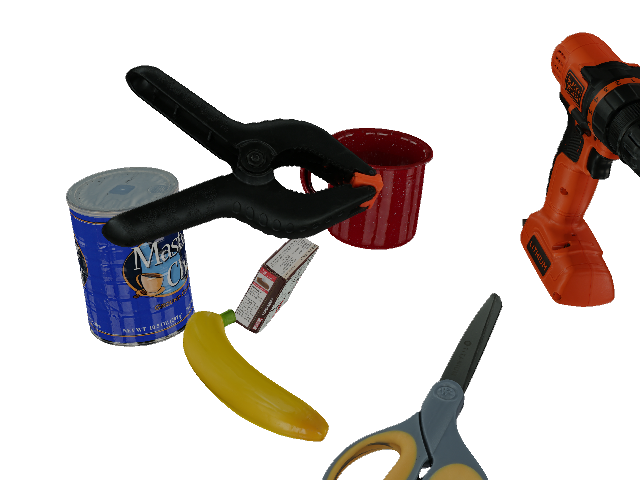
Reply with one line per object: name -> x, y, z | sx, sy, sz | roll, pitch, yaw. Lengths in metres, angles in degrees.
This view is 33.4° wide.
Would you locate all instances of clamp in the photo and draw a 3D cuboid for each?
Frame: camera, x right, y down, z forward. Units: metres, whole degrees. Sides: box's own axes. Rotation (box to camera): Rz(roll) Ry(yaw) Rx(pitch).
clamp -> -0.049, -0.052, 0.659 | 0.171, 0.120, 0.039 | 1, -18, -16

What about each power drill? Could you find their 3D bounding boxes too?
power drill -> 0.213, -0.044, 0.818 | 0.057, 0.188, 0.184 | 1, 34, -9

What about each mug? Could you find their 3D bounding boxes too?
mug -> 0.036, -0.047, 0.935 | 0.117, 0.081, 0.093 | 13, 28, 16

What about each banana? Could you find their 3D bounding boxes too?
banana -> -0.065, 0.102, 0.854 | 0.069, 0.037, 0.198 | -10, 30, -24

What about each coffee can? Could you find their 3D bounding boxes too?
coffee can -> -0.178, 0.014, 1.009 | 0.103, 0.140, 0.103 | -3, 26, 1

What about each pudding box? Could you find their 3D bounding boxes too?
pudding box -> -0.053, 0.050, 1.270 | 0.039, 0.090, 0.113 | 32, 28, 5

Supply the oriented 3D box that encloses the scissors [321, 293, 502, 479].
scissors -> 0.079, 0.098, 0.568 | 0.096, 0.016, 0.201 | 27, 46, 31
